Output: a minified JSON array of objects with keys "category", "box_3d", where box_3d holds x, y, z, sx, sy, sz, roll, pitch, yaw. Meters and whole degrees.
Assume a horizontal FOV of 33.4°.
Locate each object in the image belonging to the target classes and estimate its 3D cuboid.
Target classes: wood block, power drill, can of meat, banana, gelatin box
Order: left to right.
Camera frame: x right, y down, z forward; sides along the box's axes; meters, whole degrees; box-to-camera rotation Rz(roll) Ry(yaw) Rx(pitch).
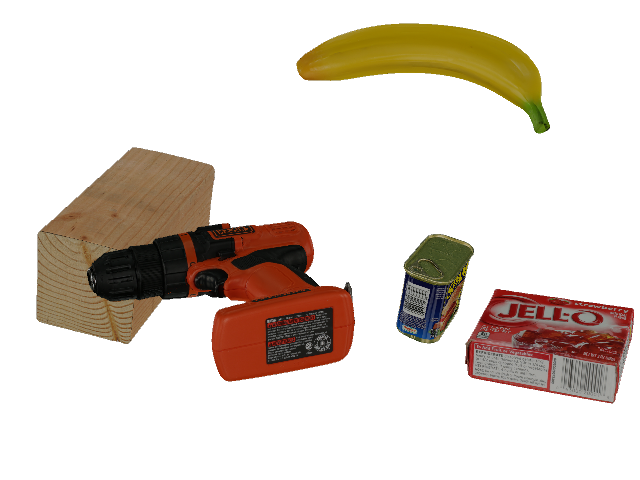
[{"category":"wood block","box_3d":[-0.174,-0.003,0.986,0.090,0.091,0.206,13,27,8]},{"category":"power drill","box_3d":[-0.070,0.038,0.800,0.184,0.057,0.188,-11,24,-19]},{"category":"banana","box_3d":[0.083,-0.134,0.807,0.198,0.069,0.037,14,-35,15]},{"category":"can of meat","box_3d":[0.126,0.054,1.187,0.057,0.084,0.102,19,32,18]},{"category":"gelatin box","box_3d":[0.140,0.061,0.648,0.089,0.030,0.073,8,25,20]}]
